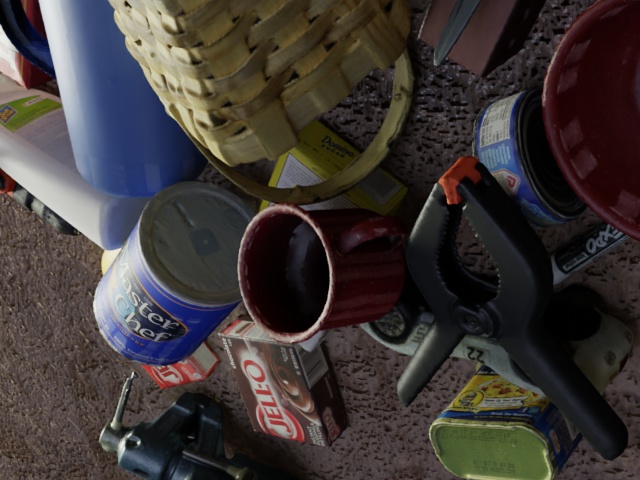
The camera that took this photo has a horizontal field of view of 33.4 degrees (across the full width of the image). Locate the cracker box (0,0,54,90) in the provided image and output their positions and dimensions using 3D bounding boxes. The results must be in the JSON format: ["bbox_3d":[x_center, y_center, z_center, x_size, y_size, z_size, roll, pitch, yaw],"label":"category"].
[{"bbox_3d":[-0.294,-0.248,0.890,0.214,0.072,0.164,33,133,18],"label":"cracker box"}]

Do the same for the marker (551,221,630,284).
[{"bbox_3d":[0.188,-0.005,0.688,0.020,0.020,0.121,50,137,1],"label":"marker"}]

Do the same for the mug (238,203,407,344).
[{"bbox_3d":[0.012,0.014,0.720,0.117,0.081,0.093,-39,67,40],"label":"mug"}]

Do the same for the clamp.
[{"bbox_3d":[0.096,0.045,0.672,0.165,0.036,0.210,2,124,39],"label":"clamp"}]

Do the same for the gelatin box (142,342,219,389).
[{"bbox_3d":[-0.150,0.100,1.023,0.073,0.030,0.089,-18,116,44],"label":"gelatin box"}]

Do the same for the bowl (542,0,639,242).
[{"bbox_3d":[0.210,-0.074,0.597,0.162,0.055,0.162,21,129,28],"label":"bowl"}]

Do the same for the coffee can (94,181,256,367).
[{"bbox_3d":[-0.113,0.030,0.849,0.103,0.102,0.141,48,144,3],"label":"coffee can"}]

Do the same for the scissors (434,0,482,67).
[{"bbox_3d":[0.100,-0.201,0.584,0.202,0.016,0.096,-48,70,24],"label":"scissors"}]

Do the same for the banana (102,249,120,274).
[{"bbox_3d":[-0.150,0.013,0.975,0.069,0.037,0.198,33,146,-24],"label":"banana"}]

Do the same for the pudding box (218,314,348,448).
[{"bbox_3d":[-0.032,0.124,0.944,0.090,0.039,0.113,3,119,39],"label":"pudding box"}]

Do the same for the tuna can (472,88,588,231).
[{"bbox_3d":[0.132,-0.049,0.657,0.034,0.086,0.086,-17,106,42],"label":"tuna can"}]

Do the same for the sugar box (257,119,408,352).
[{"bbox_3d":[-0.005,0.001,0.836,0.093,0.048,0.176,39,139,13],"label":"sugar box"}]

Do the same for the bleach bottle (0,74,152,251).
[{"bbox_3d":[-0.235,-0.087,0.943,0.251,0.102,0.068,34,136,28],"label":"bleach bottle"}]

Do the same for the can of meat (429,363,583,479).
[{"bbox_3d":[0.141,0.130,0.771,0.102,0.083,0.057,-5,114,42],"label":"can of meat"}]

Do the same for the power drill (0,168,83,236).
[{"bbox_3d":[-0.320,-0.050,0.963,0.184,0.187,0.057,39,121,16],"label":"power drill"}]

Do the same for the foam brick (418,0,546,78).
[{"bbox_3d":[0.103,-0.147,0.640,0.051,0.052,0.078,36,135,15],"label":"foam brick"}]

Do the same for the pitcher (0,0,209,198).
[{"bbox_3d":[-0.152,-0.157,0.791,0.149,0.144,0.243,42,143,40],"label":"pitcher"}]
